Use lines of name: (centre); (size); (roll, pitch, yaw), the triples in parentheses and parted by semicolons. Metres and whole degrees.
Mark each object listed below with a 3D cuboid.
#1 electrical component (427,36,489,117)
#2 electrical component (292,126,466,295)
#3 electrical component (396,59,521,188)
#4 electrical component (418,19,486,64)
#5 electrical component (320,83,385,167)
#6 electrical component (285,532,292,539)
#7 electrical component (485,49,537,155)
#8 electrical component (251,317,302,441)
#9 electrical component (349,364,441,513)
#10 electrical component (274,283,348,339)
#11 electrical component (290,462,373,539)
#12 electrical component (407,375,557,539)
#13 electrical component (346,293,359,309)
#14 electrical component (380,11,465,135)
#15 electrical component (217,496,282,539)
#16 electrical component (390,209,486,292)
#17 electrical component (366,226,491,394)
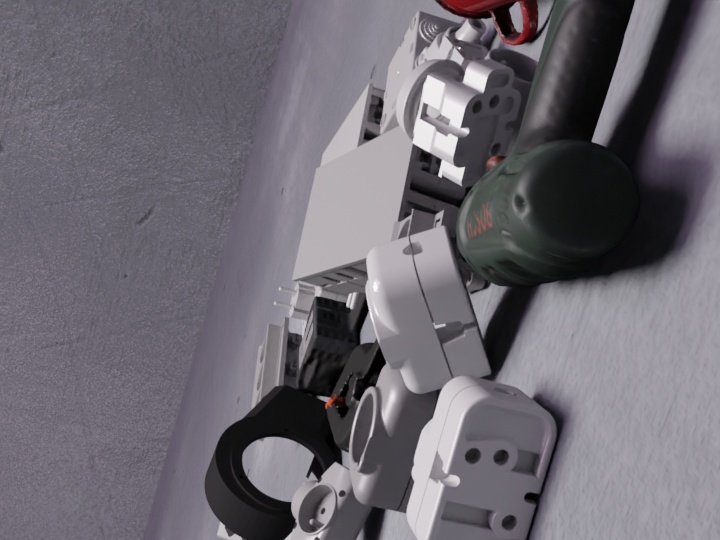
electrical component: (0.078, -0.144, 0.833); (0.066, 0.048, 0.055); (-115, 41, -52)
electrical component: (0.018, -0.044, 0.882); (0.186, 0.060, 0.105); (-16, 60, 63)
electrical component: (0.061, -0.100, 0.685); (0.057, 0.058, 0.078); (35, 125, 37)
electrical component: (0.080, -0.178, 0.877); (0.062, 0.048, 0.048); (128, 155, -46)
electrical component: (0.003, -0.095, 1.089); (0.186, 0.060, 0.105); (136, 147, -68)
electrical component: (-0.034, 0.247, 0.889); (0.076, 0.047, 0.065); (126, 156, -48)
electrical component: (0.092, -0.116, 0.742); (0.079, 0.044, 0.077); (-91, 19, -52)
electrical component: (-0.085, 0.127, 1.228); (0.121, 0.063, 0.078); (-88, 17, -46)
electrical component: (0.029, 0.113, 0.726); (0.053, 0.059, 0.095); (-109, 35, -69)
electrical component: (-0.053, 0.037, 1.150); (0.047, 0.077, 0.065); (-97, 24, -60)
electrical component: (-0.029, 0.191, 0.857); (0.079, 0.044, 0.077); (17, 75, 54)
electrical component: (0.063, 0.109, 0.585); (0.059, 0.054, 0.095); (-140, 65, -77)
electrical component: (0.000, 0.000, 1.023); (0.083, 0.047, 0.075); (-162, 87, -78)
electrical component: (0.056, -0.170, 0.962); (0.099, 0.048, 0.099); (124, 158, -57)
electrical component: (-0.084, 0.252, 1.073); (0.076, 0.083, 0.047); (16, -93, -64)
electrical component: (0.055, -0.010, 0.741); (0.081, 0.064, 0.042); (151, 131, -74)
electrical component: (0.040, 0.027, 0.671); (0.053, 0.059, 0.095); (-96, -13, -58)
